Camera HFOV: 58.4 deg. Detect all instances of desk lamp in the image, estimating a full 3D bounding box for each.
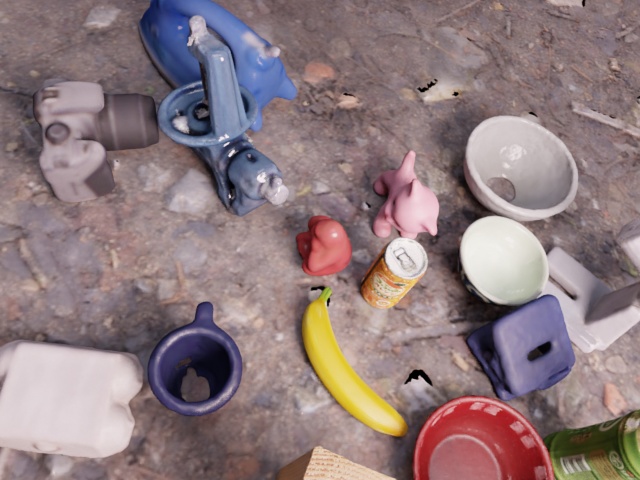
[{"bbox_3d":[0.384,0.067,0.684,0.203,0.213,0.118,42,63,10],"label":"desk lamp"}]

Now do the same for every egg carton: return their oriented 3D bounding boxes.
[{"bbox_3d":[-0.259,0.159,0.576,0.150,0.069,0.107,8,63,-9],"label":"egg carton"}]

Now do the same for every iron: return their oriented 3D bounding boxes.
[{"bbox_3d":[-0.152,-0.269,0.770,0.258,0.141,0.119,37,62,7],"label":"iron"}]

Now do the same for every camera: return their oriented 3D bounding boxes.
[{"bbox_3d":[-0.269,-0.135,0.701,0.137,0.100,0.143,-8,66,-16],"label":"camera"}]

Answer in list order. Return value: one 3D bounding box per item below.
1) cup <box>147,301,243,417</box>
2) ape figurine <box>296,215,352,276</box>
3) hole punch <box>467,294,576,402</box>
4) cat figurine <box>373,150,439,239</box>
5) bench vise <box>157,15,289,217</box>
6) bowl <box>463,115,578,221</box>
[{"bbox_3d":[-0.129,0.132,0.604,0.092,0.095,0.118,7,63,-9],"label":"cup"},{"bbox_3d":[0.006,0.003,0.700,0.076,0.092,0.078,27,62,2],"label":"ape figurine"},{"bbox_3d":[0.254,0.130,0.693,0.109,0.091,0.101,-22,70,-21],"label":"hole punch"},{"bbox_3d":[0.114,-0.055,0.738,0.067,0.117,0.128,7,63,-9],"label":"cat figurine"},{"bbox_3d":[-0.101,-0.144,0.676,0.207,0.219,0.122,32,62,4],"label":"bench vise"},{"bbox_3d":[0.272,-0.090,0.816,0.167,0.074,0.167,5,63,-10],"label":"bowl"}]
